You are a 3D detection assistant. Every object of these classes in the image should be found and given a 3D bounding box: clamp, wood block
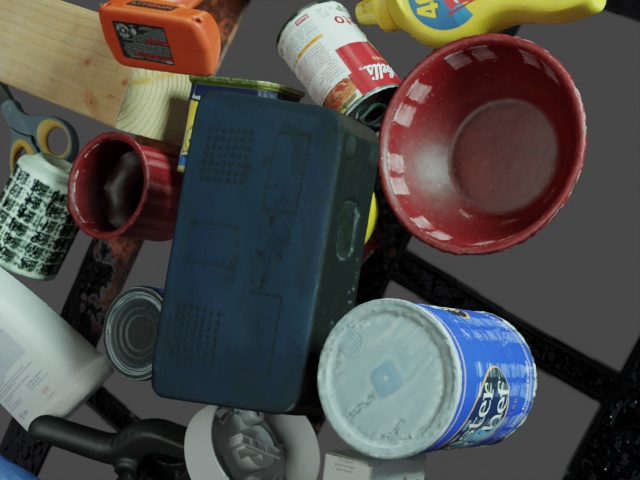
[{"bbox_3d":[-0.161,0.201,0.923,0.172,0.039,0.120,-3,125,21],"label":"clamp"},{"bbox_3d":[-0.215,-0.165,0.987,0.206,0.090,0.090,23,96,32],"label":"wood block"}]

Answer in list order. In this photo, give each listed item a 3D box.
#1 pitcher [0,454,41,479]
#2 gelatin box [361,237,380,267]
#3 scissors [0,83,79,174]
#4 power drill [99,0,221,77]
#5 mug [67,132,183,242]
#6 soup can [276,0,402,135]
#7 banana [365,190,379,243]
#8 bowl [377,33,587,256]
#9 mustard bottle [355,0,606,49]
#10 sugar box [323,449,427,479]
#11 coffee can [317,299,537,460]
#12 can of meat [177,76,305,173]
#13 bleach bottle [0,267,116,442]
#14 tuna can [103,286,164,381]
[{"bbox_3d":[-0.347,0.231,0.973,0.243,0.149,0.145,14,92,36],"label":"pitcher"},{"bbox_3d":[-0.006,0.001,0.869,0.089,0.030,0.073,47,107,25],"label":"gelatin box"},{"bbox_3d":[-0.295,-0.134,1.077,0.096,0.016,0.202,-27,70,24],"label":"scissors"},{"bbox_3d":[-0.076,-0.208,0.871,0.185,0.057,0.187,10,46,26],"label":"power drill"},{"bbox_3d":[-0.171,-0.039,0.947,0.117,0.081,0.093,-18,75,29],"label":"mug"},{"bbox_3d":[0.017,-0.133,0.851,0.069,0.068,0.102,-43,63,20],"label":"soup can"},{"bbox_3d":[-0.027,0.006,0.840,0.198,0.037,0.069,-27,68,23],"label":"banana"},{"bbox_3d":[0.124,-0.066,0.782,0.162,0.055,0.162,-5,81,31],"label":"bowl"},{"bbox_3d":[0.113,-0.195,0.804,0.192,0.058,0.096,-10,79,31],"label":"mustard bottle"},{"bbox_3d":[0.032,0.242,0.777,0.048,0.093,0.176,8,88,32],"label":"sugar box"},{"bbox_3d":[0.078,0.096,0.739,0.103,0.140,0.103,-5,81,31],"label":"coffee can"},{"bbox_3d":[-0.069,-0.092,0.906,0.102,0.057,0.084,10,91,33],"label":"can of meat"},{"bbox_3d":[-0.305,0.061,0.965,0.251,0.068,0.103,46,116,0],"label":"bleach bottle"},{"bbox_3d":[-0.151,0.083,0.947,0.086,0.033,0.086,-4,83,32],"label":"tuna can"}]
